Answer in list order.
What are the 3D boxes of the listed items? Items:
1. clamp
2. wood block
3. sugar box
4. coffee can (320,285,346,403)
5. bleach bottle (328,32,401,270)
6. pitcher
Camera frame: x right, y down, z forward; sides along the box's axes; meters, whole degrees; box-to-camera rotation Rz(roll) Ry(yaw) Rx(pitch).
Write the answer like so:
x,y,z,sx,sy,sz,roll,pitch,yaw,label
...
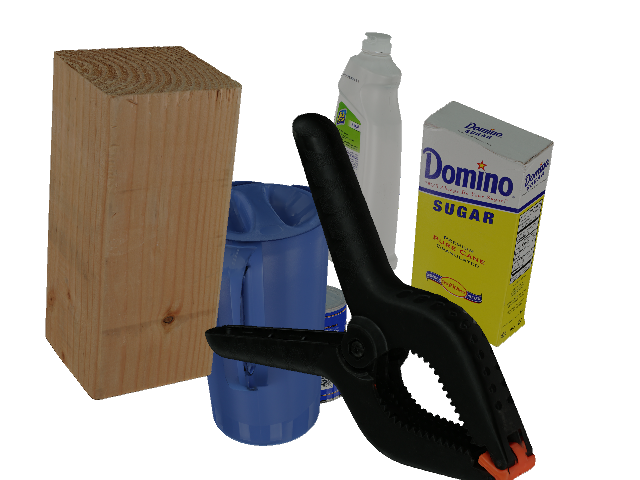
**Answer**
x,y,z,sx,sy,sz,roll,pitch,yaw,label
0.029,0.042,0.557,0.210,0.165,0.036,35,32,31,clamp
-0.119,-0.013,0.693,0.090,0.206,0.090,-9,30,-33,wood block
0.120,-0.011,0.829,0.093,0.176,0.048,28,47,32,sugar box
-0.014,0.143,1.496,0.103,0.140,0.103,0,18,0,coffee can
0.051,-0.096,1.155,0.067,0.251,0.103,-7,24,-33,bleach bottle
-0.058,0.076,1.012,0.149,0.243,0.145,-18,32,-30,pitcher
